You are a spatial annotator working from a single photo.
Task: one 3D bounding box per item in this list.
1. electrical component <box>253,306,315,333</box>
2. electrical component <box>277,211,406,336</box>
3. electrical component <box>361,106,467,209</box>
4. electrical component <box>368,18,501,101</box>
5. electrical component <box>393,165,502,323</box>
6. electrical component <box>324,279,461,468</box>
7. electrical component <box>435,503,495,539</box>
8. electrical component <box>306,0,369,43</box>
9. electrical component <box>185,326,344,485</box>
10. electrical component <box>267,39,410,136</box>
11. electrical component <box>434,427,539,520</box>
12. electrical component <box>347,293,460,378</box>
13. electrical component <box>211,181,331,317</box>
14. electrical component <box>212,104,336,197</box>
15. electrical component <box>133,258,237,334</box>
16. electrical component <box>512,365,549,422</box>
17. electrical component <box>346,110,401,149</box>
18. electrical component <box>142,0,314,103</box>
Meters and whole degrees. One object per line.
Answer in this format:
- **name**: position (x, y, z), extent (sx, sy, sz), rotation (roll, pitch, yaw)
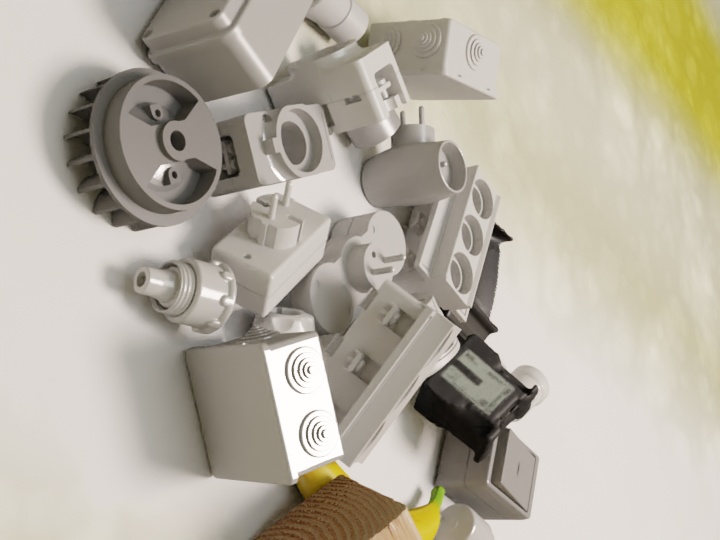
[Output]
- **electrical component**: position (-0.055, 0.059, 0.750), extent (0.043, 0.043, 0.062), rotation (-7, 108, -54)
- **electrical component**: position (0.000, 0.000, 0.810), extent (0.138, 0.074, 0.052), rotation (-45, 118, -48)
- **electrical component**: position (0.044, -0.096, 0.889), extent (0.043, 0.077, 0.079), rotation (13, 72, -52)
- **electrical component**: position (0.062, -0.178, 0.916), extent (0.100, 0.100, 0.048), rotation (10, 87, -52)
- **electrical component**: position (0.072, -0.026, 0.923), extent (0.078, 0.063, 0.121), rotation (49, 47, -36)
- **electrical component**: position (0.009, 0.071, 0.764), extent (0.121, 0.063, 0.079), rotation (-54, 167, 2)
- **electrical component**: position (0.095, 0.230, 0.916), extent (0.078, 0.040, 0.040), rotation (46, 48, -38)
- **electrical component**: position (-0.023, -0.208, 0.855), extent (0.065, 0.044, 0.044), rotation (34, 56, -51)
- **electrical component**: position (-0.061, 0.086, 0.689), extent (0.048, 0.100, 0.099), rotation (-15, 95, -41)
- **electrical component**: position (-0.018, -0.135, 0.802), extent (0.050, 0.089, 0.055), rotation (-44, 117, -49)
- **electrical component**: position (0.119, 0.178, 0.943), extent (0.096, 0.061, 0.061), rotation (43, 50, -40)
- **electrical component**: position (0.033, 0.056, 0.839), extent (0.080, 0.080, 0.051), rotation (-40, 109, -50)
- **electrical component**: position (-0.058, -0.026, 0.730), extent (0.083, 0.047, 0.075), rotation (-48, 159, -47)
- **electrical component**: position (-0.062, -0.086, 0.760), extent (0.089, 0.056, 0.050), rotation (-20, 99, -54)
- **electrical component**: position (-0.113, 0.013, 0.680), extent (0.062, 0.048, 0.048), rotation (18, 68, -43)
- **electrical component**: position (0.152, 0.118, 1.021), extent (0.046, 0.040, 0.040), rotation (-35, 110, -45)
- **electrical component**: position (-0.005, -0.142, 0.861), extent (0.081, 0.043, 0.043), rotation (57, 42, -28)
- **electrical component**: position (-0.087, -0.174, 0.728), extent (0.057, 0.078, 0.113), rotation (53, 44, -37)
